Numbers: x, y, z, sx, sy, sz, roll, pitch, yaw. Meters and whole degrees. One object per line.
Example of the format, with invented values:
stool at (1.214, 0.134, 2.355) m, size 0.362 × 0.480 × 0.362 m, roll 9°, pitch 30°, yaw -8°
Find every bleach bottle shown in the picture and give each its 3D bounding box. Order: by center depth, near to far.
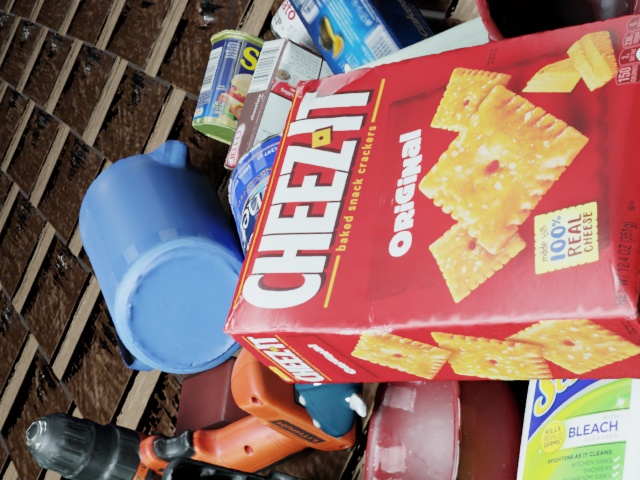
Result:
bleach bottle at (0.146, 0.050, 0.533) m, size 0.103 × 0.068 × 0.250 m, roll -30°, pitch 44°, yaw 51°

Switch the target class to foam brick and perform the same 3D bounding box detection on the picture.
foam brick at (-0.070, 0.130, 0.836) m, size 0.078 × 0.052 × 0.051 m, roll -30°, pitch 47°, yaw 49°

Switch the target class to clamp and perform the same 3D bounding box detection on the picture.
clamp at (-0.015, 0.167, 0.665) m, size 0.120 × 0.171 × 0.039 m, roll 17°, pitch 82°, yaw 21°

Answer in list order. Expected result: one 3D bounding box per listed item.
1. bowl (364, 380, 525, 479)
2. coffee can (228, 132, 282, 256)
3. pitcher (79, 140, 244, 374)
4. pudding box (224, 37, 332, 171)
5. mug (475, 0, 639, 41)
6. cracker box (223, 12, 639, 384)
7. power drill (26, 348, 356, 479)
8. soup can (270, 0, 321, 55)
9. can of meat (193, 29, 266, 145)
bowl at (0.071, 0.122, 0.583) m, size 0.162 × 0.055 × 0.162 m, roll -171°, pitch 90°, yaw -78°
coffee can at (-0.005, 0.001, 0.764) m, size 0.103 × 0.102 × 0.140 m, roll -52°, pitch 33°, yaw 25°
pitcher at (-0.129, 0.027, 0.886) m, size 0.145 × 0.149 × 0.243 m, roll -29°, pitch 22°, yaw -5°
pudding box at (-0.017, -0.093, 0.858) m, size 0.039 × 0.089 × 0.113 m, roll 6°, pitch 75°, yaw 58°
mug at (0.145, -0.121, 0.611) m, size 0.093 × 0.081 × 0.117 m, roll -45°, pitch 76°, yaw 0°
cracker box at (0.070, -0.016, 0.526) m, size 0.214 × 0.072 × 0.164 m, roll -5°, pitch 56°, yaw 34°
power drill at (-0.083, 0.135, 0.743) m, size 0.188 × 0.184 × 0.057 m, roll -32°, pitch 46°, yaw 32°
soup can at (0.012, -0.206, 0.907) m, size 0.102 × 0.068 × 0.068 m, roll -52°, pitch 34°, yaw 27°
can of meat at (-0.055, -0.123, 0.928) m, size 0.058 × 0.102 × 0.084 m, roll -2°, pitch 71°, yaw 59°
